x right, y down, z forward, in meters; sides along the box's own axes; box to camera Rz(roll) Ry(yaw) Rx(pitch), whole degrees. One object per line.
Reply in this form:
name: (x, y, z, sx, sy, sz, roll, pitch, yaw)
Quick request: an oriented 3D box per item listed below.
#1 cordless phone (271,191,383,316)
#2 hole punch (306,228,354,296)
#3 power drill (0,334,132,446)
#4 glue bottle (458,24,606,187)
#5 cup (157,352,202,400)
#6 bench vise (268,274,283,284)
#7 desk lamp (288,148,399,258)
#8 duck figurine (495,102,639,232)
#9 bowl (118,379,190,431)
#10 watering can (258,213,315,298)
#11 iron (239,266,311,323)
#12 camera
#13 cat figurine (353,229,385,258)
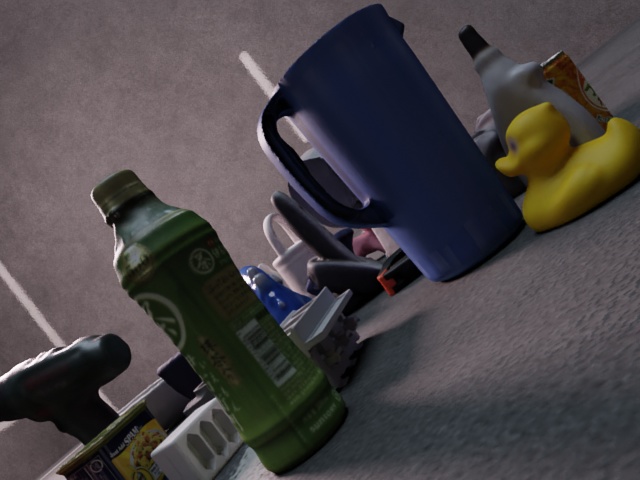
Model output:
cordless phone: (0.007, 0.003, 0.785, 0.094, 0.185, 0.147, -38, 1, 1)
hole punch: (0.024, 0.047, 0.959, 0.101, 0.091, 0.109, -37, 1, 43)
power drill: (-0.303, 0.229, 0.706, 0.229, 0.208, 0.076, -37, 1, 10)
glue bottle: (0.178, -0.117, 0.499, 0.037, 0.173, 0.078, -39, 1, -42)
cup: (-0.177, 0.201, 0.858, 0.092, 0.095, 0.117, -38, 1, -38)
bench vise: (-0.171, 0.114, 1.047, 0.207, 0.220, 0.121, -38, 1, -8)
desk lamp: (0.078, -0.071, 0.851, 0.117, 0.213, 0.204, -37, 1, 44)
duck figurine: (0.185, -0.067, 0.439, 0.104, 0.086, 0.078, -37, 1, 40)
bowl: (-0.276, 0.288, 0.991, 0.167, 0.075, 0.167, -38, 1, 1)
watering can: (-0.049, 0.036, 1.105, 0.173, 0.194, 0.101, -38, 1, 6)
iron: (-0.066, 0.087, 0.783, 0.119, 0.141, 0.258, -38, 1, -15)
camera: (0.247, -0.128, 0.691, 0.143, 0.101, 0.136, -38, 1, -30)
cat figurine: (0.088, -0.021, 1.059, 0.127, 0.118, 0.067, -37, 1, 13)
